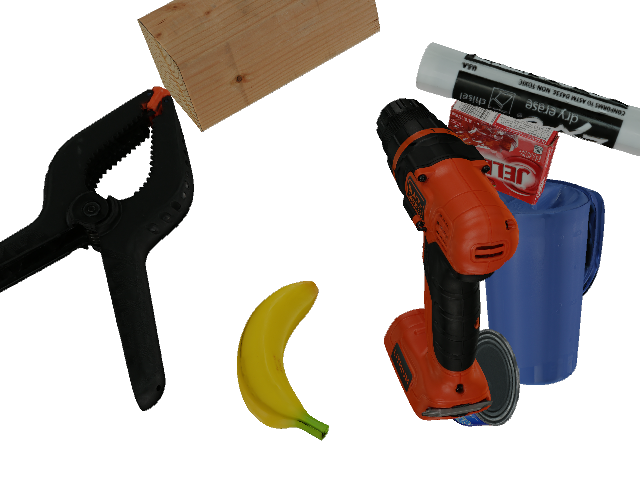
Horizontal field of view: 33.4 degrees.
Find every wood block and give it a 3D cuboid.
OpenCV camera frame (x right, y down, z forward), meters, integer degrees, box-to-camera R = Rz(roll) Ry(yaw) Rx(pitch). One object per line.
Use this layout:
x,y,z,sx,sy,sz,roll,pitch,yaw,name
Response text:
-0.056,-0.207,1.028,0.206,0.091,0.090,-31,52,-12,wood block

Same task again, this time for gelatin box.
0.149,-0.076,0.891,0.089,0.030,0.073,25,-35,17,gelatin box

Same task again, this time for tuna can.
0.141,0.123,0.956,0.034,0.086,0.085,-12,-8,41,tuna can

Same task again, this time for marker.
0.096,-0.049,0.405,0.121,0.020,0.020,19,4,12,marker

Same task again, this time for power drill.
0.077,0.014,0.733,0.057,0.188,0.184,-9,34,-9,power drill

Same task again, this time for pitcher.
0.275,0.049,1.330,0.149,0.243,0.145,2,22,15,pitcher

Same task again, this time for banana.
-0.034,0.091,0.866,0.069,0.037,0.198,17,31,-13,banana

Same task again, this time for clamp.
-0.128,-0.002,0.647,0.165,0.209,0.036,23,-27,15,clamp
